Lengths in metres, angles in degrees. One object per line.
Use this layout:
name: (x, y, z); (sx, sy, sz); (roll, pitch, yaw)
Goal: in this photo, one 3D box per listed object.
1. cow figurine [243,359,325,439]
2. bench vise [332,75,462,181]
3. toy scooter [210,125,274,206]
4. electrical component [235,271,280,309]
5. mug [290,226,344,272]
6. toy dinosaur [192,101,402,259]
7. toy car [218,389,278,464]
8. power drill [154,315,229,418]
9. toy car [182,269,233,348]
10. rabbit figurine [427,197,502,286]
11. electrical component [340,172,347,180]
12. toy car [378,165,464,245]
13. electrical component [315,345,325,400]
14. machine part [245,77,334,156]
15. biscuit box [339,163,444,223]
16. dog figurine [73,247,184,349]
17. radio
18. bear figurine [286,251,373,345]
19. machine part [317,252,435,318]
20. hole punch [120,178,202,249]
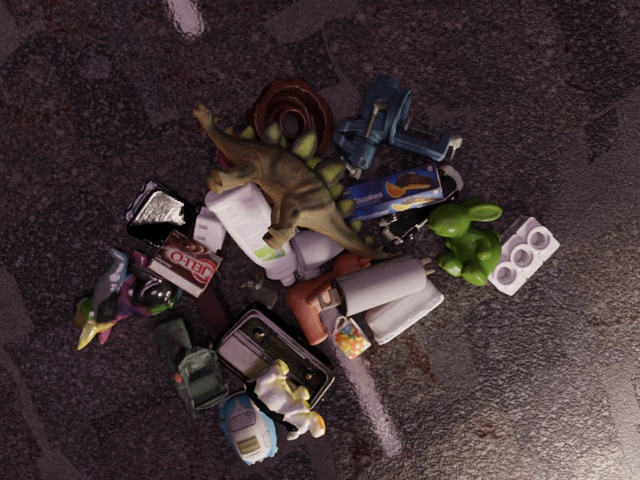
cow figurine: (-0.067, 0.313, 1.005); (0.098, 0.068, 0.167); (-35, 95, 6)
bench vise: (0.153, -0.205, 1.057); (0.241, 0.128, 0.223); (20, 75, 12)
toy scooter: (-0.160, -0.129, 1.076); (0.135, 0.075, 0.183); (-33, 103, 1)
electrical component: (-0.127, 0.112, 1.102); (0.078, 0.045, 0.102); (25, 130, -2)
mug: (-0.002, -0.003, 1.104); (0.107, 0.081, 0.109); (-20, 92, -13)
toy dinosaur: (-0.037, -0.081, 0.964); (0.471, 0.105, 0.198); (44, 72, -21)
toy car: (-0.151, 0.402, 1.123); (0.109, 0.103, 0.161); (-18, 96, -1)
power drill: (-0.248, 0.265, 1.053); (0.086, 0.207, 0.231); (-20, 98, -22)
toy car: (-0.219, 0.144, 1.112); (0.089, 0.053, 0.202); (-22, 98, 17)
rabbit figurine: (0.295, -0.015, 1.082); (0.159, 0.121, 0.170); (-45, 116, 0)
electrical component: (0.001, -0.113, 1.102); (0.119, 0.048, 0.074); (-25, 98, 0)
toy car: (0.210, -0.073, 1.120); (0.202, 0.056, 0.073); (-41, 105, 2)
electrical component: (-0.062, 0.289, 1.139); (0.134, 0.058, 0.114); (-10, 95, -4)
machine part: (-0.058, -0.225, 1.047); (0.179, 0.056, 0.179); (0, 89, -32)
biscuit box: (0.139, -0.090, 1.070); (0.203, 0.059, 0.063); (-15, 66, 16)
dog figurine: (-0.392, 0.133, 1.067); (0.192, 0.108, 0.219); (32, 98, 12)
radio: (-0.088, 0.236, 1.064); (0.229, 0.073, 0.131); (41, 93, -9)
bear figurine: (0.033, 0.104, 1.098); (0.196, 0.120, 0.131); (-27, 101, -6)
machine part: (0.111, 0.084, 1.016); (0.243, 0.079, 0.079); (-17, 98, -18)
hole punch: (-0.323, -0.050, 1.074); (0.115, 0.092, 0.142); (35, 90, -40)
